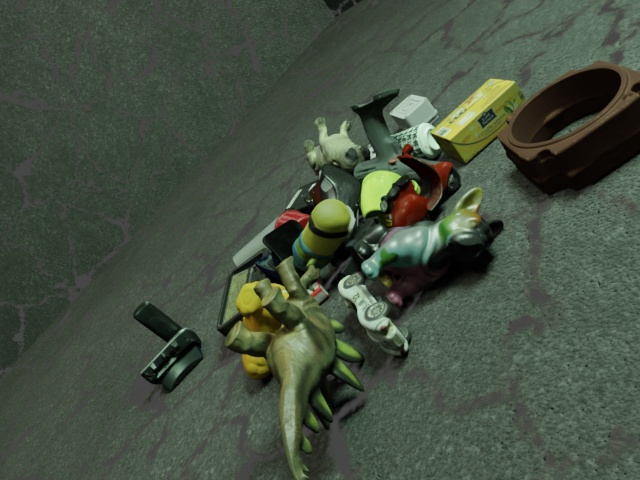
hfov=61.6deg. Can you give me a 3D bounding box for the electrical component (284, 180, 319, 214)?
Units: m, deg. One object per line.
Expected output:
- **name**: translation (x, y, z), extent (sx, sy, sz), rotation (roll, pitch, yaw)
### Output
- **electrical component**: translation (-0.020, -0.097, 1.381), extent (0.134, 0.058, 0.115), rotation (-12, 40, 50)

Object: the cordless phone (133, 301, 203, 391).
- **cordless phone**: translation (-0.369, 0.236, 1.211), extent (0.146, 0.184, 0.089), rotation (-46, 28, -7)

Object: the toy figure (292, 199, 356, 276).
- **toy figure**: translation (-0.001, 0.000, 1.025), extent (0.089, 0.082, 0.180), rotation (-10, -31, -47)

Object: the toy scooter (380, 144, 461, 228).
- **toy scooter**: translation (0.170, -0.094, 0.982), extent (0.184, 0.135, 0.075), rotation (-50, 26, -12)

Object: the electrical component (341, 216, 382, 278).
- **electrical component**: translation (0.086, 0.022, 0.991), extent (0.048, 0.074, 0.119), rotation (-12, 34, 52)

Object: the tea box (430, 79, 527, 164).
- **tea box**: translation (0.318, -0.239, 1.075), extent (0.169, 0.068, 0.098), rotation (-40, 24, 4)

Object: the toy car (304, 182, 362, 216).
- **toy car**: translation (0.030, -0.077, 1.240), extent (0.089, 0.053, 0.202), rotation (-47, 37, 7)

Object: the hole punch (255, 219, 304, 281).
- **hole punch**: translation (-0.064, 0.036, 1.153), extent (0.142, 0.116, 0.092), rotation (-33, -20, -44)

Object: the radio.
- **radio**: translation (-0.148, 0.120, 1.195), extent (0.131, 0.073, 0.230), rotation (-36, 25, 15)

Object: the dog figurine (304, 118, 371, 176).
- **dog figurine**: translation (0.043, -0.186, 1.316), extent (0.121, 0.172, 0.191), rotation (-7, 46, -18)

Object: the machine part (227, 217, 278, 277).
- **machine part**: translation (-0.133, 0.018, 1.342), extent (0.243, 0.079, 0.079), rotation (-42, 23, 6)

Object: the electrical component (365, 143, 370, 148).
- **electrical component**: translation (0.119, -0.232, 1.403), extent (0.102, 0.045, 0.078), rotation (-15, 38, 47)

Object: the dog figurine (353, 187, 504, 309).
- **dog figurine**: translation (0.174, 0.001, 0.858), extent (0.219, 0.108, 0.192), rotation (-34, 22, 9)

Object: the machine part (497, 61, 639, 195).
- **machine part**: translation (0.393, -0.178, 0.832), extent (0.201, 0.087, 0.201), rotation (-35, 24, 14)

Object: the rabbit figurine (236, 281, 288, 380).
- **rabbit figurine**: translation (-0.107, 0.166, 0.995), extent (0.162, 0.122, 0.173), rotation (178, 102, -77)

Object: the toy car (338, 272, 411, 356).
- **toy car**: translation (0.082, 0.113, 0.846), extent (0.056, 0.073, 0.202), rotation (-39, 23, 2)

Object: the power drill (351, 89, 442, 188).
- **power drill**: translation (0.155, -0.204, 1.119), extent (0.086, 0.207, 0.232), rotation (-31, 14, -39)

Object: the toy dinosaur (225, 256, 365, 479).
- **toy dinosaur**: translation (-0.026, 0.159, 0.770), extent (0.105, 0.198, 0.471), rotation (-43, 12, 22)

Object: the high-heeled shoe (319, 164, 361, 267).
- **high-heeled shoe**: translation (0.032, -0.058, 1.154), extent (0.249, 0.086, 0.145), rotation (-112, 37, -56)
